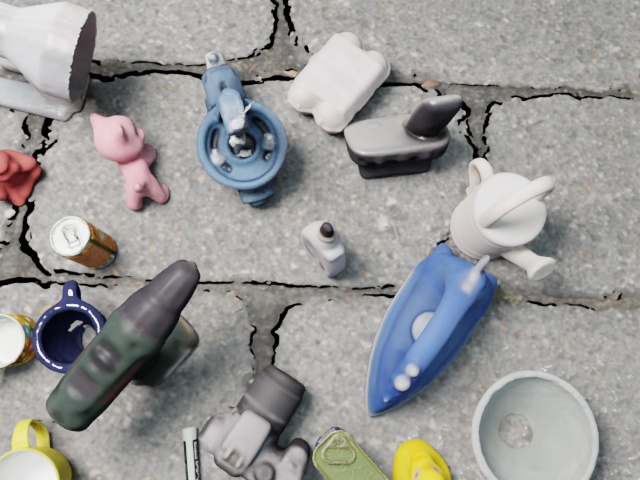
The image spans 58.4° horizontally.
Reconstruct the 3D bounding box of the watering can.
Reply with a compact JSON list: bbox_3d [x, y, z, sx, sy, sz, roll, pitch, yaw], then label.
[{"bbox_3d":[0.251,-0.032,0.759,0.173,0.194,0.101,43,80,6],"label":"watering can"}]

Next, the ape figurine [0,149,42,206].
[{"bbox_3d":[-0.435,-0.097,0.795,0.078,0.092,0.076,-24,81,-7],"label":"ape figurine"}]

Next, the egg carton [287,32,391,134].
[{"bbox_3d":[0.028,-0.235,0.853,0.107,0.069,0.150,37,80,5],"label":"egg carton"}]

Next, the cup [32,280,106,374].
[{"bbox_3d":[-0.315,0.116,0.756,0.091,0.095,0.118,-6,79,-3],"label":"cup"}]

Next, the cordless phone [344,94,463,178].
[{"bbox_3d":[0.112,-0.157,0.782,0.147,0.185,0.094,-11,79,-4],"label":"cordless phone"}]

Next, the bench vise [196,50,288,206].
[{"bbox_3d":[-0.125,-0.160,0.755,0.121,0.219,0.207,-36,82,-8],"label":"bench vise"}]

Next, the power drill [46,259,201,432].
[{"bbox_3d":[-0.217,0.126,0.701,0.075,0.208,0.230,40,80,6],"label":"power drill"}]

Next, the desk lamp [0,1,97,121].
[{"bbox_3d":[-0.384,-0.243,0.764,0.203,0.213,0.118,12,78,0],"label":"desk lamp"}]

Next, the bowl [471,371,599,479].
[{"bbox_3d":[0.274,0.258,0.763,0.167,0.074,0.167,0,79,-2],"label":"bowl"}]

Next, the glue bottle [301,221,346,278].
[{"bbox_3d":[0.007,0.003,0.752,0.037,0.173,0.078,-33,82,-8],"label":"glue bottle"}]

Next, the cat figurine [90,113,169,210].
[{"bbox_3d":[-0.266,-0.115,0.792,0.067,0.118,0.128,-22,80,-6],"label":"cat figurine"}]

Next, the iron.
[{"bbox_3d":[0.141,0.126,0.750,0.118,0.141,0.258,33,79,4],"label":"iron"}]

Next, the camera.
[{"bbox_3d":[-0.065,0.242,0.739,0.143,0.101,0.137,33,79,4],"label":"camera"}]

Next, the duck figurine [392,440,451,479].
[{"bbox_3d":[0.138,0.317,0.740,0.077,0.086,0.104,-15,80,-5],"label":"duck figurine"}]
